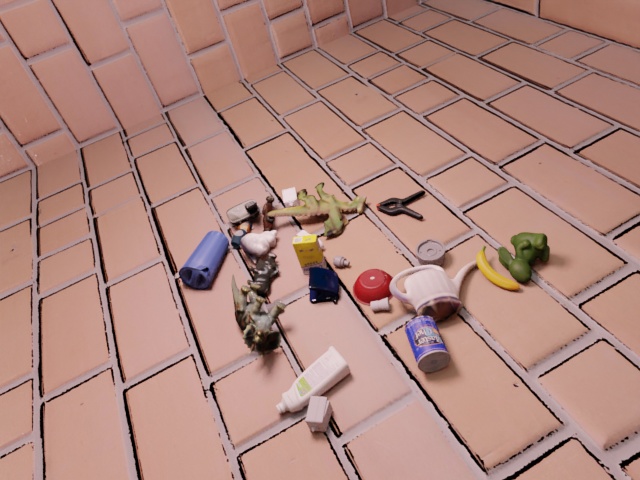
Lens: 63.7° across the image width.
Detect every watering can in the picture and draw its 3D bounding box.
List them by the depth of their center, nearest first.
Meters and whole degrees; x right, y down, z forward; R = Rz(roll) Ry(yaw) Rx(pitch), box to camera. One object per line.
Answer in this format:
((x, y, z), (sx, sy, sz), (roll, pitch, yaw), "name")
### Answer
((0.416, 0.162, 1.751), (0.348, 0.101, 0.230), (-10, 42, -6), "watering can")

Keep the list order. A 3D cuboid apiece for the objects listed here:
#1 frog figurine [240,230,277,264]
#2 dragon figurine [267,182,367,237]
((-0.245, 0.006, 2.125), (0.160, 0.121, 0.138), (-43, 27, -11), "frog figurine")
((0.007, -0.109, 2.174), (0.413, 0.119, 0.247), (-24, 50, -15), "dragon figurine")
